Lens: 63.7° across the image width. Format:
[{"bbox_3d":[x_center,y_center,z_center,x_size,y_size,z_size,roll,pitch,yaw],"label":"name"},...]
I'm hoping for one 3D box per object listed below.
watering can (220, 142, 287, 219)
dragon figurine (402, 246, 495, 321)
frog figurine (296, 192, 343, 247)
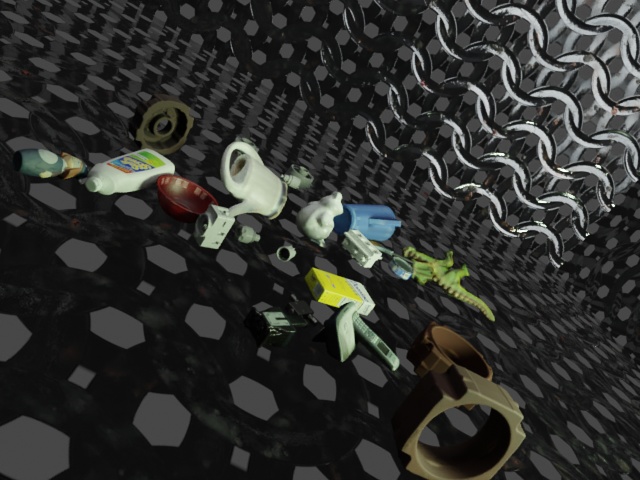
[{"bbox_3d":[-0.196,-0.131,1.456,0.221,0.103,0.356,34,39,-35],"label":"watering can"},{"bbox_3d":[0.419,0.143,1.827,0.243,0.120,0.418,2,32,-26],"label":"dragon figurine"},{"bbox_3d":[0.005,-0.079,1.564,0.122,0.157,0.140,23,23,-26],"label":"frog figurine"}]
